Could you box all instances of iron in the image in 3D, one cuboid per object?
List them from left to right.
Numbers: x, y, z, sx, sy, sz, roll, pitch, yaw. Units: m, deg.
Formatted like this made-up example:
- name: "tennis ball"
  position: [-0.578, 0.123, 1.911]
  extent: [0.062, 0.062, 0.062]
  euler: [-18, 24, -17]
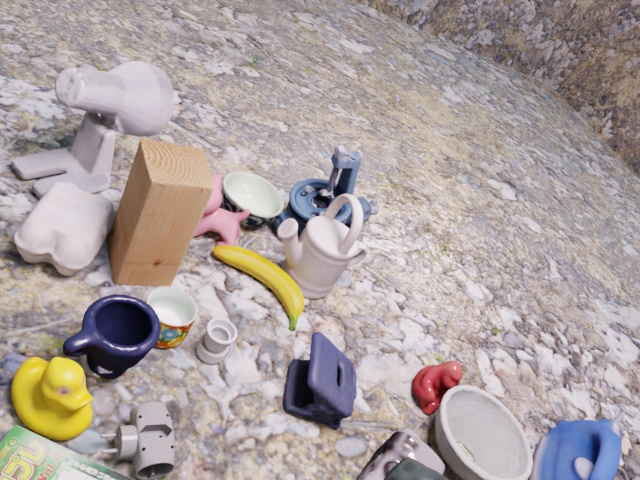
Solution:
- name: "iron"
  position: [0.421, 0.376, 0.907]
  extent: [0.118, 0.141, 0.259]
  euler: [40, 36, 10]

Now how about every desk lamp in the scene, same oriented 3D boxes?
- name: "desk lamp"
  position: [-0.352, -0.181, 0.909]
  extent: [0.117, 0.213, 0.204]
  euler: [42, 36, 14]

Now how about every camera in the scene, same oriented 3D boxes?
- name: "camera"
  position: [0.124, 0.336, 0.758]
  extent: [0.136, 0.100, 0.143]
  euler: [41, 36, 11]

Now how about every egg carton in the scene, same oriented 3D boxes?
- name: "egg carton"
  position: [-0.364, -0.019, 0.830]
  extent: [0.107, 0.069, 0.150]
  euler: [22, 36, -15]

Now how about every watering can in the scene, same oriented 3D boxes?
- name: "watering can"
  position: [0.010, 0.005, 0.984]
  extent: [0.173, 0.194, 0.100]
  euler: [-11, 54, -45]

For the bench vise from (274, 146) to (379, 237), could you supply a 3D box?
- name: "bench vise"
  position: [0.033, -0.092, 1.096]
  extent: [0.208, 0.219, 0.121]
  euler: [-17, 58, -48]

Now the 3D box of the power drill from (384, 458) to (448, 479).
- name: "power drill"
  position: [0.143, 0.366, 0.644]
  extent: [0.229, 0.208, 0.076]
  euler: [43, 36, 15]

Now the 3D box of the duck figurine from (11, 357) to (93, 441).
- name: "duck figurine"
  position: [-0.297, 0.165, 0.648]
  extent: [0.104, 0.086, 0.078]
  euler: [41, 36, 12]

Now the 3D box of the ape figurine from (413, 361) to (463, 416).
- name: "ape figurine"
  position: [0.201, 0.234, 0.947]
  extent: [0.078, 0.092, 0.076]
  euler: [12, 40, -27]

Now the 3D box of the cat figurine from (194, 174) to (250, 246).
- name: "cat figurine"
  position: [-0.182, -0.055, 0.974]
  extent: [0.128, 0.117, 0.067]
  euler: [24, 36, -12]

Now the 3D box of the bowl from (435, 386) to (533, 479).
- name: "bowl"
  position: [0.240, 0.318, 0.893]
  extent: [0.168, 0.074, 0.167]
  euler: [21, 37, -16]

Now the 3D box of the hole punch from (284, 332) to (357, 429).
- name: "hole punch"
  position: [0.012, 0.203, 0.839]
  extent: [0.101, 0.091, 0.108]
  euler: [23, 36, -13]

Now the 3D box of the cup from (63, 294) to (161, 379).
- name: "cup"
  position: [-0.263, 0.133, 0.705]
  extent: [0.091, 0.095, 0.118]
  euler: [47, 37, 19]
